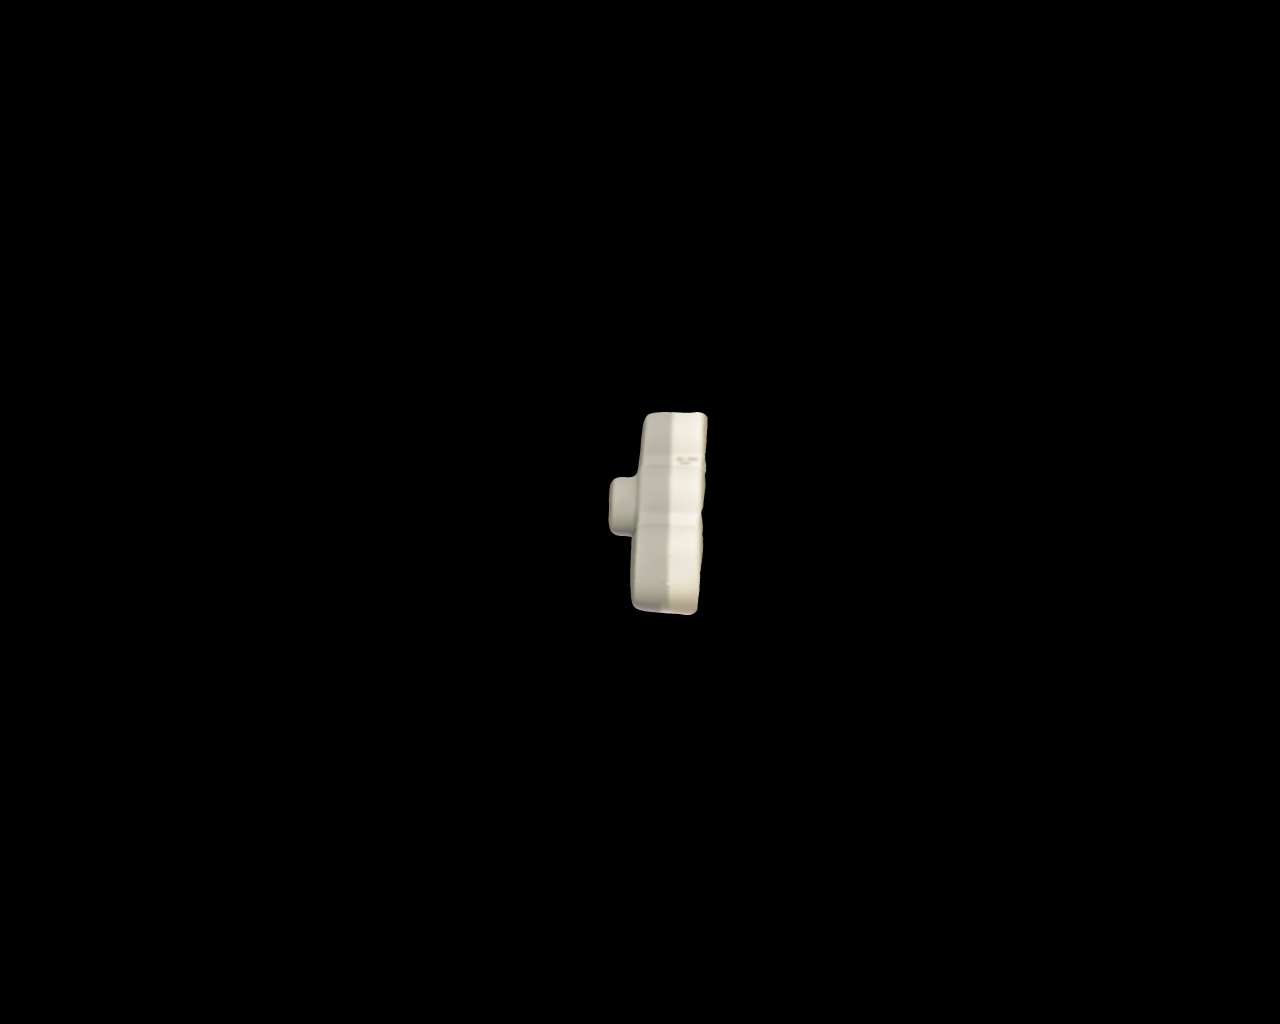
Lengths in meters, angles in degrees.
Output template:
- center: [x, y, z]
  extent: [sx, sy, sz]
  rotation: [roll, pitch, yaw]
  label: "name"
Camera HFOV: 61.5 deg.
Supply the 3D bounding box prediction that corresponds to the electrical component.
- center: [0.001, -0.003, 0.650]
  extent: [0.074, 0.138, 0.052]
  rotation: [3, -36, 2]
  label: "electrical component"
